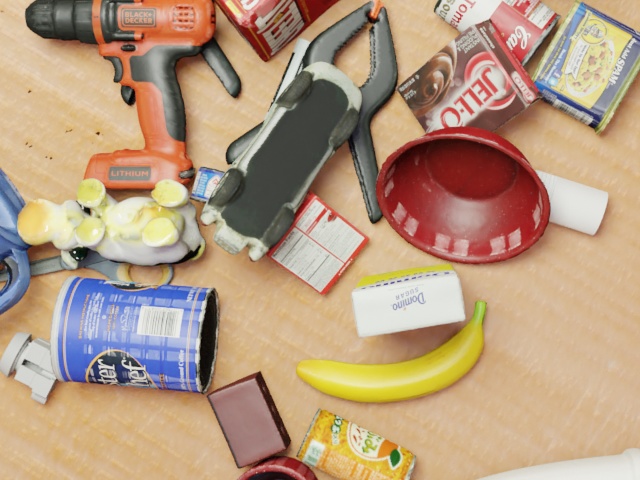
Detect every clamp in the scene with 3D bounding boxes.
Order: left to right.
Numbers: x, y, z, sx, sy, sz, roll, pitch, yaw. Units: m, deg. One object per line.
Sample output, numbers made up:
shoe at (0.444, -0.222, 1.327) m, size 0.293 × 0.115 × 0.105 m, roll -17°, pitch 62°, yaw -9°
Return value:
clamp at (-0.151, -0.213, 1.054) m, size 0.120 × 0.039 × 0.171 m, roll -12°, pitch 90°, yaw 1°
clamp at (0.008, -0.136, 1.033) m, size 0.164 × 0.036 × 0.210 m, roll 15°, pitch 89°, yaw -9°

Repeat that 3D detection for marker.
marker at (-0.037, -0.140, 1.053) m, size 0.020 × 0.020 × 0.121 m, roll 24°, pitch 91°, yaw 4°

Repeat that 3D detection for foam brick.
foam brick at (-0.068, 0.173, 1.036) m, size 0.051 × 0.053 × 0.078 m, roll -24°, pitch 89°, yaw 4°

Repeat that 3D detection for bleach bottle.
bleach bottle at (0.184, 0.259, 1.011) m, size 0.251 × 0.068 × 0.102 m, roll -6°, pitch 88°, yaw 7°

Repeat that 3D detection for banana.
banana at (0.078, 0.122, 1.035) m, size 0.198 × 0.037 × 0.069 m, roll -19°, pitch 70°, yaw 3°

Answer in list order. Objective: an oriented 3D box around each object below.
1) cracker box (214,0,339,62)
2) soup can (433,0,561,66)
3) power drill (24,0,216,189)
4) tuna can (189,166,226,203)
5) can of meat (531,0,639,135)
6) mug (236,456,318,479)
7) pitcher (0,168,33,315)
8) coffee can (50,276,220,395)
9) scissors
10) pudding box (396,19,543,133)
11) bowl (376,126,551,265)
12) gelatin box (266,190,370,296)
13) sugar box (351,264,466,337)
cracker box at (0.002, -0.267, 0.979) m, size 0.214 × 0.164 × 0.072 m, roll -40°, pitch 85°, yaw 3°
soup can at (0.167, -0.214, 1.012) m, size 0.102 × 0.068 × 0.068 m, roll 38°, pitch 92°, yaw 4°
power drill at (-0.190, -0.143, 1.019) m, size 0.184 × 0.057 × 0.188 m, roll 2°, pitch 101°, yaw 9°
tuna can at (-0.079, -0.043, 1.022) m, size 0.086 × 0.086 × 0.034 m, roll 16°, pitch 89°, yaw 4°
can of meat at (0.255, -0.165, 1.012) m, size 0.084 × 0.057 × 0.102 m, roll 30°, pitch 91°, yaw 6°
mug at (-0.030, 0.257, 1.017) m, size 0.117 × 0.081 × 0.093 m, roll 18°, pitch 91°, yaw 5°
pitcher at (-0.402, 0.025, 1.028) m, size 0.243 × 0.149 × 0.145 m, roll -34°, pitch 126°, yaw 7°
coffee can at (-0.174, 0.090, 1.020) m, size 0.140 × 0.103 × 0.103 m, roll 4°, pitch 90°, yaw 4°
scissors at (-0.234, 0.035, 1.068) m, size 0.202 × 0.016 × 0.096 m, roll -28°, pitch 87°, yaw 4°
pudding box at (0.139, -0.138, 1.000) m, size 0.114 × 0.039 × 0.090 m, roll -37°, pitch 85°, yaw 46°
bowl at (0.136, -0.052, 0.995) m, size 0.162 × 0.162 × 0.055 m, roll 18°, pitch 48°, yaw 4°
gelatin box at (-0.007, 0.001, 1.020) m, size 0.089 × 0.030 × 0.073 m, roll 37°, pitch 93°, yaw -38°
sugar box at (0.080, 0.051, 0.963) m, size 0.093 × 0.176 × 0.048 m, roll -10°, pitch 88°, yaw 5°
